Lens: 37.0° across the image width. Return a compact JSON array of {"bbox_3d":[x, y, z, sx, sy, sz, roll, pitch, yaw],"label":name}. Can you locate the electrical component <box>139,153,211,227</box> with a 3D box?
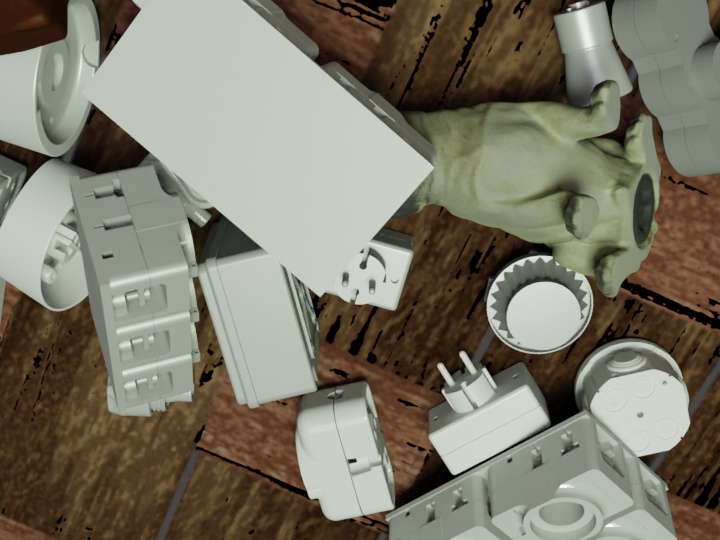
[{"bbox_3d":[-0.132,-0.054,0.759,0.061,0.035,0.035,40,106,-14],"label":"electrical component"}]

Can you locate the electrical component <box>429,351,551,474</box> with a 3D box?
[{"bbox_3d":[0.086,0.095,0.800,0.083,0.047,0.075,-30,104,12],"label":"electrical component"}]

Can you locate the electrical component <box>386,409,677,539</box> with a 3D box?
[{"bbox_3d":[0.123,0.193,0.792,0.186,0.060,0.105,-34,120,27],"label":"electrical component"}]

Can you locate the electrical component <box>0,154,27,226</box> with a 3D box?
[{"bbox_3d":[-0.275,-0.051,0.732,0.059,0.095,0.053,25,108,-7],"label":"electrical component"}]

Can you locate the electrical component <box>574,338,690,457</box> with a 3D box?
[{"bbox_3d":[0.202,0.095,0.794,0.080,0.051,0.080,1,110,2],"label":"electrical component"}]

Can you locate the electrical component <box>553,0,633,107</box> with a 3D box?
[{"bbox_3d":[0.152,-0.145,0.714,0.044,0.044,0.065,-15,104,7],"label":"electrical component"}]

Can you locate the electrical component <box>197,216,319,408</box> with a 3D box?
[{"bbox_3d":[-0.067,0.022,0.746,0.056,0.108,0.108,-13,109,3],"label":"electrical component"}]

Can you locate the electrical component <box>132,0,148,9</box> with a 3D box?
[{"bbox_3d":[-0.100,-0.210,0.687,0.108,0.060,0.108,0,110,1],"label":"electrical component"}]

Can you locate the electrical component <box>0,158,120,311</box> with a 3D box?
[{"bbox_3d":[-0.206,-0.025,0.741,0.064,0.099,0.099,28,108,-2],"label":"electrical component"}]

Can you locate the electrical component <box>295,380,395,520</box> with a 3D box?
[{"bbox_3d":[-0.013,0.138,0.814,0.059,0.053,0.095,-13,109,6],"label":"electrical component"}]

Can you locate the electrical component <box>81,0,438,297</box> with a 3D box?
[{"bbox_3d":[-0.056,-0.089,0.652,0.186,0.060,0.105,41,108,-3],"label":"electrical component"}]

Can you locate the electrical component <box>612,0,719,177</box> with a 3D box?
[{"bbox_3d":[0.224,-0.127,0.693,0.052,0.074,0.138,-39,110,-31],"label":"electrical component"}]

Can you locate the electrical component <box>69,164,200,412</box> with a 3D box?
[{"bbox_3d":[-0.146,0.013,0.717,0.062,0.089,0.150,-14,146,-17],"label":"electrical component"}]

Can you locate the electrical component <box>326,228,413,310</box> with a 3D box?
[{"bbox_3d":[0.000,0.000,0.752,0.066,0.076,0.047,15,109,-4],"label":"electrical component"}]

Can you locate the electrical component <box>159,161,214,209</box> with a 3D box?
[{"bbox_3d":[-0.111,-0.096,0.730,0.054,0.059,0.095,-30,106,12],"label":"electrical component"}]

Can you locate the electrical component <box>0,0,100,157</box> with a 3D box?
[{"bbox_3d":[-0.217,-0.132,0.697,0.060,0.108,0.108,12,110,4],"label":"electrical component"}]

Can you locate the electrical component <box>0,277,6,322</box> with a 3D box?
[{"bbox_3d":[-0.318,0.017,0.779,0.109,0.056,0.108,13,110,-3],"label":"electrical component"}]

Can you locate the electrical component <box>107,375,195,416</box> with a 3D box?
[{"bbox_3d":[-0.156,0.088,0.807,0.062,0.043,0.043,3,110,-1],"label":"electrical component"}]
